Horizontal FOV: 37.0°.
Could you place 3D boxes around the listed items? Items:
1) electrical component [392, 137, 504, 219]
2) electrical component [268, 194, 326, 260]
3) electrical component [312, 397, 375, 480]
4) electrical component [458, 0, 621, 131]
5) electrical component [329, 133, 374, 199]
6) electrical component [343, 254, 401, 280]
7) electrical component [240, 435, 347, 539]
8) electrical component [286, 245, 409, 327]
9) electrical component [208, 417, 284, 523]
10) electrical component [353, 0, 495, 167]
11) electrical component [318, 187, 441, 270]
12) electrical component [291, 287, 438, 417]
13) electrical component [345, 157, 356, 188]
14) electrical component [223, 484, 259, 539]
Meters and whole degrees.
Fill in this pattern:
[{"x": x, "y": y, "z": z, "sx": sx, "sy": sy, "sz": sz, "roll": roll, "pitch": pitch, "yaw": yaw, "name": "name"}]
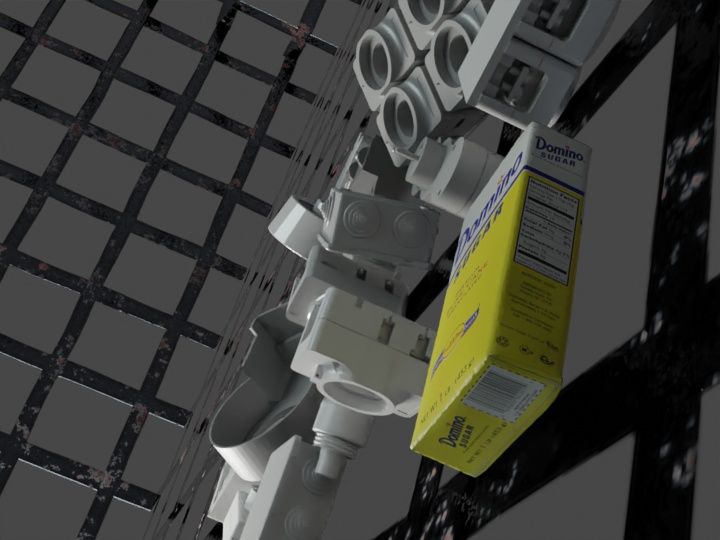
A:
[{"x": 0.058, "y": -0.076, "z": 0.814, "sx": 0.138, "sy": 0.074, "sz": 0.052, "roll": -132, "pitch": 66, "yaw": -80, "name": "electrical component"}, {"x": -0.047, "y": -0.049, "z": 1.270, "sx": 0.060, "sy": 0.108, "sz": 0.108, "roll": -58, "pitch": 10, "yaw": 10, "name": "electrical component"}, {"x": -0.016, "y": 0.128, "z": 0.820, "sx": 0.043, "sy": 0.043, "sz": 0.062, "roll": 145, "pitch": 146, "yaw": -73, "name": "electrical component"}, {"x": 0.127, "y": -0.170, "z": 0.693, "sx": 0.089, "sy": 0.062, "sz": 0.150, "roll": -87, "pitch": 22, "yaw": -67, "name": "electrical component"}, {"x": 0.008, "y": -0.104, "z": 1.242, "sx": 0.050, "sy": 0.056, "sz": 0.089, "roll": -102, "pitch": 38, "yaw": -76, "name": "electrical component"}, {"x": -0.004, "y": 0.023, "z": 0.998, "sx": 0.099, "sy": 0.048, "sz": 0.099, "roll": -96, "pitch": 30, "yaw": -76, "name": "electrical component"}, {"x": -0.054, "y": 0.189, "z": 0.865, "sx": 0.099, "sy": 0.048, "sz": 0.099, "roll": 132, "pitch": 160, "yaw": -64, "name": "electrical component"}, {"x": -0.010, "y": 0.029, "z": 0.892, "sx": 0.055, "sy": 0.089, "sz": 0.050, "roll": -79, "pitch": 16, "yaw": -56, "name": "electrical component"}, {"x": -0.102, "y": 0.203, "z": 1.078, "sx": 0.078, "sy": 0.057, "sz": 0.113, "roll": -77, "pitch": 14, "yaw": -50, "name": "electrical component"}, {"x": 0.065, "y": -0.170, "z": 0.852, "sx": 0.186, "sy": 0.060, "sz": 0.105, "roll": -44, "pitch": 64, "yaw": 58, "name": "electrical component"}, {"x": 0.015, "y": -0.036, "z": 0.889, "sx": 0.099, "sy": 0.100, "sz": 0.048, "roll": -132, "pitch": 53, "yaw": -80, "name": "electrical component"}, {"x": 0.005, "y": 0.060, "z": 0.717, "sx": 0.050, "sy": 0.089, "sz": 0.055, "roll": 132, "pitch": 160, "yaw": -63, "name": "electrical component"}, {"x": 0.016, "y": -0.097, "z": 1.177, "sx": 0.078, "sy": 0.058, "sz": 0.057, "roll": -171, "pitch": 102, "yaw": -81, "name": "electrical component"}, {"x": -0.090, "y": 0.223, "z": 0.991, "sx": 0.083, "sy": 0.047, "sz": 0.075, "roll": -134, "pitch": 69, "yaw": -81, "name": "electrical component"}]
